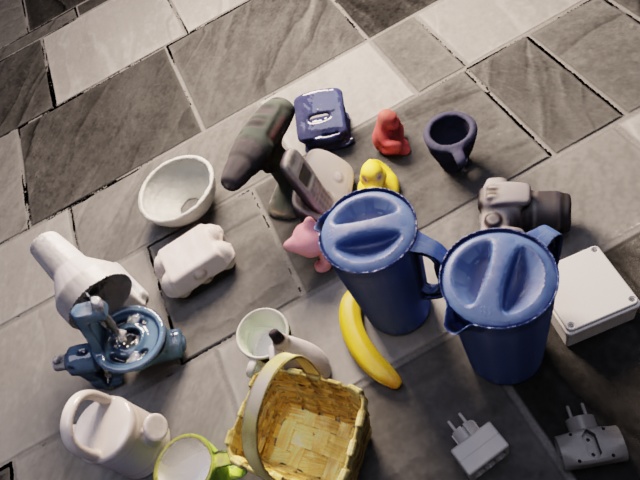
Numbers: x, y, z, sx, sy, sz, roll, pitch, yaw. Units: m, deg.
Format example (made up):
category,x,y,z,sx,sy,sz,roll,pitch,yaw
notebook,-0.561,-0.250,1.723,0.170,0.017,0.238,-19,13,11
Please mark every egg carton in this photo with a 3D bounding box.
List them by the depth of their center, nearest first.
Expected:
category,x,y,z,sx,sy,sz,roll,pitch,yaw
egg carton,-0.233,0.040,1.065,0.150,0.070,0.107,-34,53,-4

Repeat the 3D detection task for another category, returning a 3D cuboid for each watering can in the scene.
category,x,y,z,sx,sy,sz,roll,pitch,yaw
watering can,-0.307,0.283,0.856,0.173,0.194,0.100,-25,53,3

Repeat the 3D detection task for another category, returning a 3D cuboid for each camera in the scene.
category,x,y,z,sx,sy,sz,roll,pitch,yaw
camera,0.318,-0.034,0.895,0.136,0.101,0.143,1,59,20

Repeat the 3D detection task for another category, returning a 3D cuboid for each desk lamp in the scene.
category,x,y,z,sx,sy,sz,roll,pitch,yaw
desk lamp,-0.403,0.081,1.010,0.202,0.214,0.118,34,75,34

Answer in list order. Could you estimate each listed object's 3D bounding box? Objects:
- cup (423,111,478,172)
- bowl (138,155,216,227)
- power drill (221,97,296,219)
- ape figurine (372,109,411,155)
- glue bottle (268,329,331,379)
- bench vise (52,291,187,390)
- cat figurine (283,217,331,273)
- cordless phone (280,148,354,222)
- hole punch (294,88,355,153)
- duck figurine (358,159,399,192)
category,x,y,z,sx,sy,sz,roll,pitch,yaw
cup,0.237,-0.155,1.007,0.091,0.095,0.117,-18,54,8
bowl,-0.277,-0.087,1.160,0.167,0.075,0.167,-9,56,14
power drill,-0.089,-0.133,1.039,0.075,0.209,0.230,5,60,23
ape figurine,0.132,-0.208,1.081,0.076,0.092,0.078,12,63,26
glue bottle,-0.041,0.170,0.847,0.078,0.173,0.037,-19,54,7
bench vise,-0.351,0.173,0.927,0.207,0.220,0.121,-33,53,-3
cat figurine,0.009,0.003,0.971,0.127,0.118,0.067,-3,58,18
cordless phone,-0.010,-0.119,1.016,0.094,0.185,0.147,0,59,20
hole punch,0.007,-0.239,1.147,0.108,0.091,0.101,-10,56,14
duck figurine,0.099,-0.111,1.033,0.077,0.086,0.104,-9,56,14
